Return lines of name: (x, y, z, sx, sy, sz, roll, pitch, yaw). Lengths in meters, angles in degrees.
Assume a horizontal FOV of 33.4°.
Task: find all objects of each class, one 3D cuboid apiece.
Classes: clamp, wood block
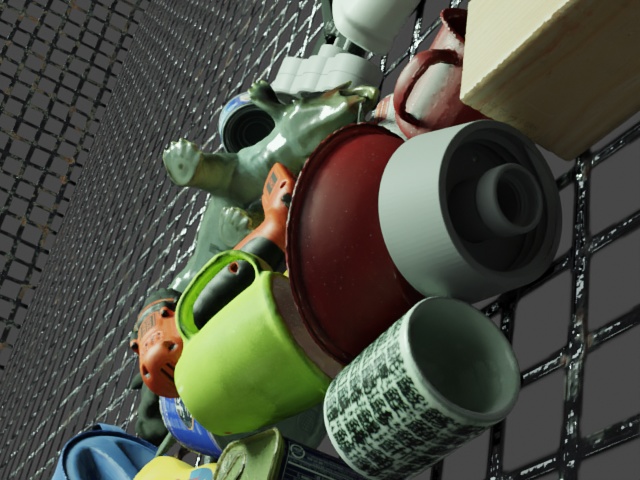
clamp: (0.032, -0.235, 1.171, 0.165, 0.036, 0.210, -24, 48, 54)
wood block: (0.176, -0.145, 0.590, 0.206, 0.090, 0.090, -42, 29, 47)

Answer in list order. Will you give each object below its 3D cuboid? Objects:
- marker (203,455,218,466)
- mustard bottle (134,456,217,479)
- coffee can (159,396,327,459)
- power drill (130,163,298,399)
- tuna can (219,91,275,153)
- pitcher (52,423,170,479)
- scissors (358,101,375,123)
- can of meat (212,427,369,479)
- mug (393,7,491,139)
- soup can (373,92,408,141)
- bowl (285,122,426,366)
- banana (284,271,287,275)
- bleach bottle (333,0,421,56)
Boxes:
marker: (-0.103, 0.234, 0.965, 0.020, 0.020, 0.121, -48, 25, 40)
mustard bottle: (-0.099, 0.230, 0.872, 0.192, 0.058, 0.096, -11, 50, 54)
coffee can: (-0.063, 0.129, 0.861, 0.140, 0.102, 0.103, -14, 53, 67)
power drill: (-0.073, 0.027, 0.840, 0.188, 0.057, 0.184, -49, 17, 3)
tuna can: (-0.075, -0.129, 1.247, 0.086, 0.086, 0.034, -57, 22, 21)
pitcher: (-0.235, 0.311, 1.057, 0.243, 0.145, 0.149, -61, -13, 21)
scissors: (0.043, -0.097, 0.894, 0.096, 0.016, 0.202, -59, -6, -22)
can of meat: (-0.018, 0.171, 0.715, 0.102, 0.083, 0.057, -34, 36, 57)
mug: (0.095, -0.099, 0.722, 0.093, 0.117, 0.082, 50, 124, 32)
soup can: (0.066, -0.055, 0.804, 0.069, 0.068, 0.102, -41, 29, 50)
bowl: (0.052, 0.004, 0.678, 0.055, 0.162, 0.162, 0, 63, 41)
banana: (0.009, -0.005, 0.908, 0.037, 0.069, 0.198, 50, 133, 24)
bleach bottle: (0.107, -0.301, 1.019, 0.251, 0.068, 0.102, -50, 24, 31)
